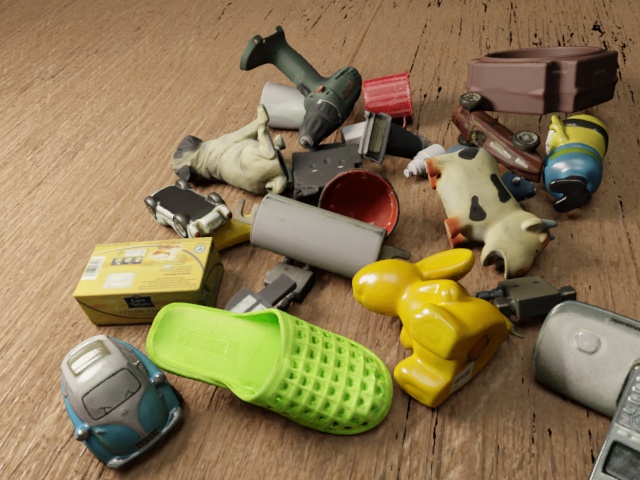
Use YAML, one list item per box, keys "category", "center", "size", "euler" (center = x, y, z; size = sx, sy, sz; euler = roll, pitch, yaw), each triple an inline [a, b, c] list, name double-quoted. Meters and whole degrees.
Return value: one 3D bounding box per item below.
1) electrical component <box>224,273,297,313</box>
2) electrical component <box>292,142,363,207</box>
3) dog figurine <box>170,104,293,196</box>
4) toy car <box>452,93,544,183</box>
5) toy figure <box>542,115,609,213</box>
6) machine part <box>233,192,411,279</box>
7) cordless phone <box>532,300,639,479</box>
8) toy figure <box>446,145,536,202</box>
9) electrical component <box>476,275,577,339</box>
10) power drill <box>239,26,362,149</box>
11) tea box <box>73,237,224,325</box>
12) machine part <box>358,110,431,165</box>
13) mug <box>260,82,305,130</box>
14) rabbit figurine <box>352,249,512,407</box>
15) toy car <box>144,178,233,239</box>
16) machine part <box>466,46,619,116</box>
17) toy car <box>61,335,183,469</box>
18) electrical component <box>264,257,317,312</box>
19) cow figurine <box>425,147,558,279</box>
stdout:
- category: "electrical component"
  center: [-0.079, 0.095, 0.666]
  size: [0.075, 0.047, 0.119]
  euler: [28, 56, 33]
- category: "electrical component"
  center: [0.014, -0.102, 0.854]
  size: [0.115, 0.058, 0.134]
  euler: [-7, 44, 0]
- category: "dog figurine"
  center: [-0.151, -0.113, 0.882]
  size: [0.191, 0.121, 0.172]
  euler: [-22, 40, 8]
- category: "toy car"
  center: [0.271, -0.154, 0.838]
  size: [0.053, 0.089, 0.202]
  euler: [-19, 45, -12]
- category: "toy figure"
  center: [0.374, -0.114, 0.784]
  size: [0.089, 0.082, 0.180]
  euler: [13, 44, 13]
- category: "machine part"
  center: [-0.001, -0.002, 0.711]
  size: [0.243, 0.079, 0.079]
  euler: [18, 48, 8]
- category: "cordless phone"
  center: [0.268, 0.163, 0.521]
  size: [0.147, 0.088, 0.184]
  euler: [22, 69, 30]
- category: "toy figure"
  center: [0.250, -0.093, 0.798]
  size: [0.064, 0.057, 0.155]
  euler: [-8, 35, -32]
- category: "electrical component"
  center: [0.247, 0.077, 0.635]
  size: [0.102, 0.045, 0.078]
  euler: [-12, 15, -6]
- category: "power drill"
  center: [-0.035, -0.270, 0.927]
  size: [0.207, 0.086, 0.232]
  euler: [35, 47, 7]
- category: "tea box"
  center: [-0.225, 0.055, 0.723]
  size: [0.170, 0.068, 0.098]
  euler: [-2, 45, 7]
- category: "machine part"
  center: [0.118, -0.158, 0.862]
  size: [0.139, 0.084, 0.039]
  euler: [4, 4, -37]
- category: "mug"
  center: [-0.051, -0.252, 1.014]
  size: [0.107, 0.080, 0.109]
  euler: [13, 39, 4]
- category: "rabbit figurine"
  center: [0.119, 0.070, 0.609]
  size: [0.162, 0.121, 0.173]
  euler: [-33, 45, -29]
- category: "toy car"
  center: [-0.202, -0.045, 0.812]
  size: [0.073, 0.056, 0.202]
  euler: [-36, 35, -24]
- category: "machine part"
  center: [0.365, -0.269, 0.893]
  size: [0.201, 0.087, 0.202]
  euler: [-22, 26, -33]
- category: "toy car"
  center: [-0.231, 0.157, 0.593]
  size: [0.109, 0.102, 0.162]
  euler: [-33, 50, -24]
- category: "electrical component"
  center: [-0.043, 0.055, 0.723]
  size: [0.063, 0.021, 0.094]
  euler: [14, 49, 24]
- category: "cow figurine"
  center: [0.226, -0.038, 0.712]
  size: [0.127, 0.085, 0.195]
  euler: [-21, 63, 13]
